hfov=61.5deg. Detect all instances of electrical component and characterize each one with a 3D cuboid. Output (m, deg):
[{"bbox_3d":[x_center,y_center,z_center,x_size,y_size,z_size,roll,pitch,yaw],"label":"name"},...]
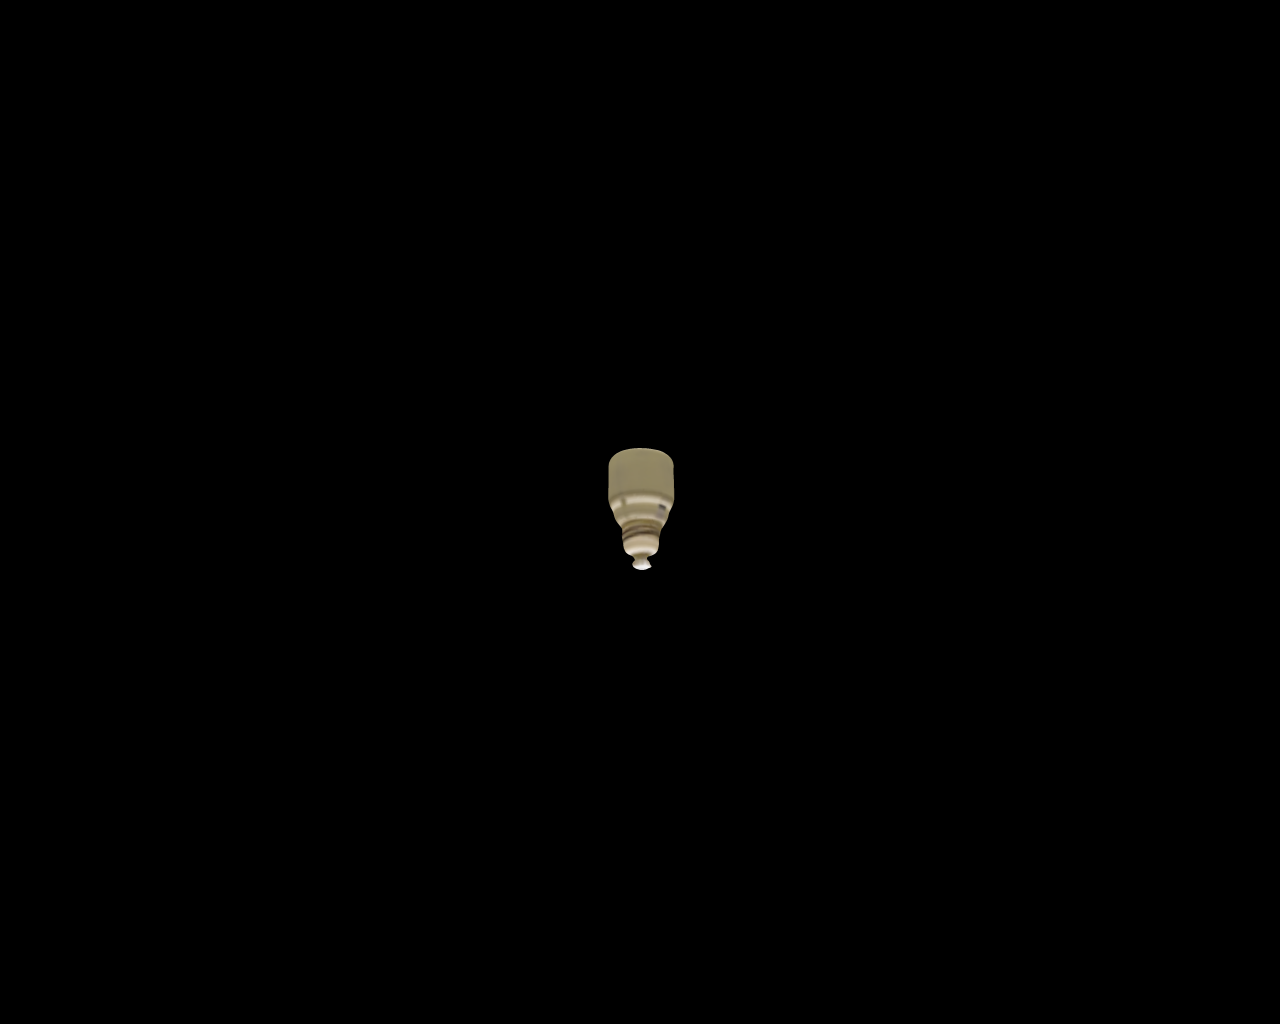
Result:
[{"bbox_3d":[0.001,-0.003,0.650,0.040,0.078,0.040,0,-20,0],"label":"electrical component"}]
